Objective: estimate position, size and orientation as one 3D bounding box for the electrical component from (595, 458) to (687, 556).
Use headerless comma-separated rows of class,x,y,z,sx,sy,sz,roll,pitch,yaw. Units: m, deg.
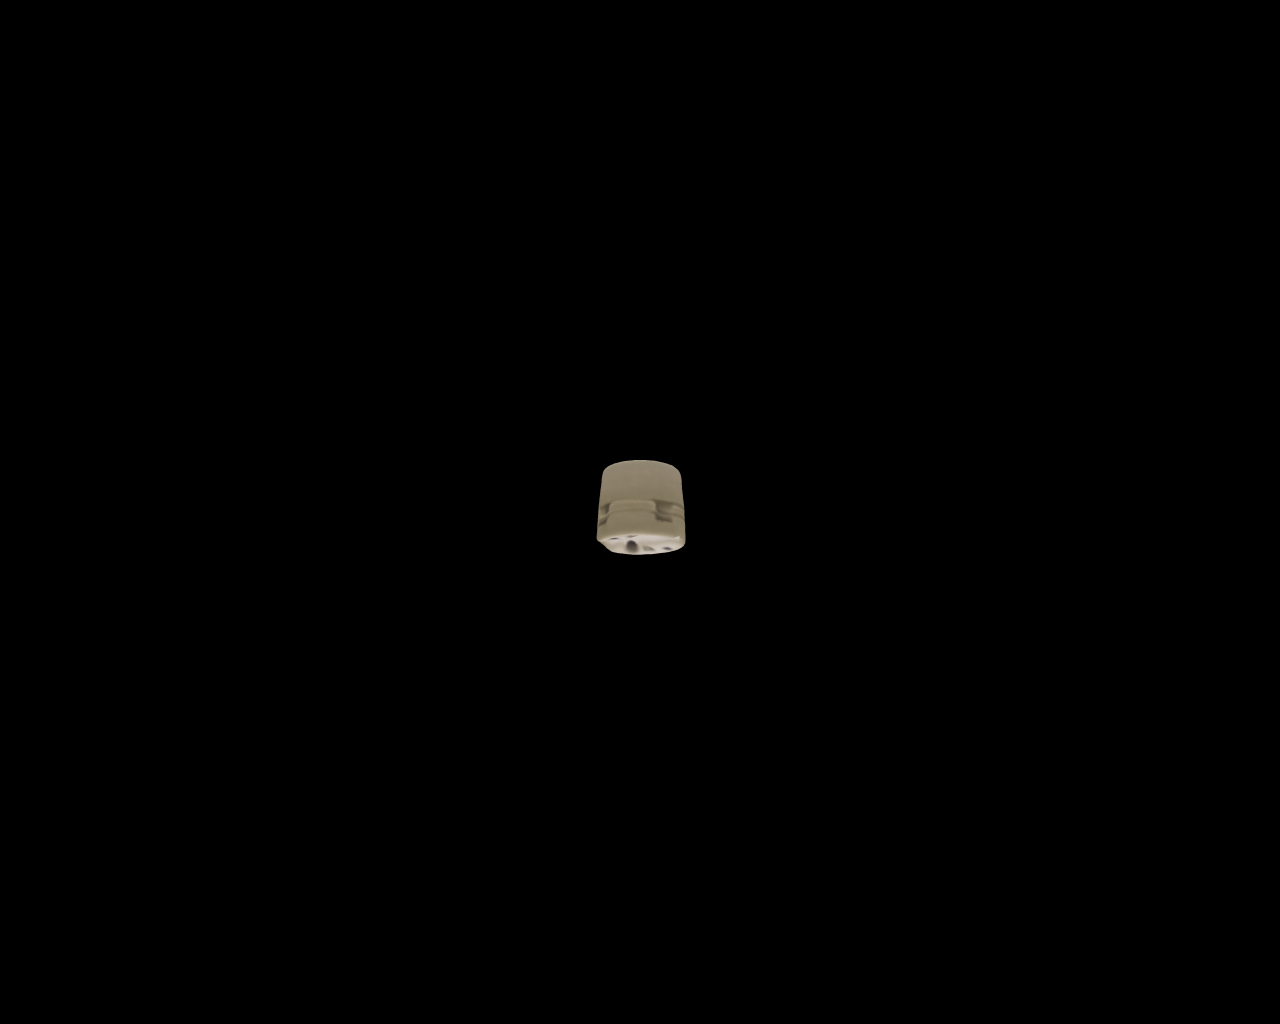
electrical component,0.001,-0.003,0.650,0.055,0.047,0.055,0,-16,0
